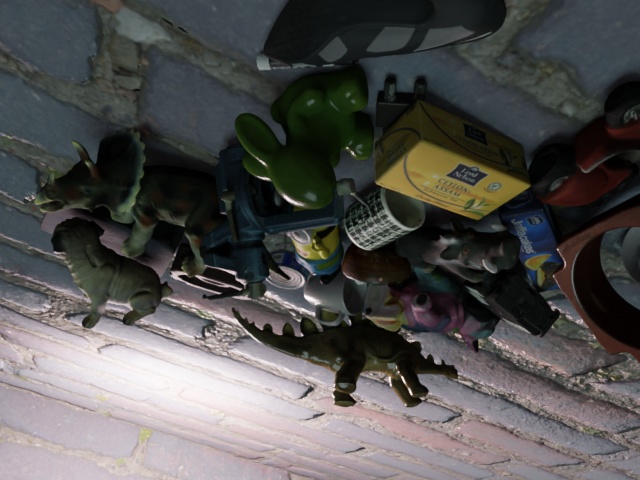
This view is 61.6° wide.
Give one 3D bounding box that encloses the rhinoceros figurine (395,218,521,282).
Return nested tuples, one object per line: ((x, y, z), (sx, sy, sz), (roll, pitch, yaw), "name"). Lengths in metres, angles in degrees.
((0.198, 0.008, 0.773), (0.191, 0.073, 0.112), (9, 161, 47), "rhinoceros figurine")

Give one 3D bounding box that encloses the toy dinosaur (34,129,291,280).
((-0.208, -0.051, 0.840), (0.405, 0.131, 0.192), (13, 134, -19), "toy dinosaur")

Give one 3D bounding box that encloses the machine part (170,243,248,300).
((-0.194, 0.063, 1.009), (0.179, 0.056, 0.179), (14, 163, 4), "machine part")

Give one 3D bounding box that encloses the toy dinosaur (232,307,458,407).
((0.058, 0.217, 1.048), (0.471, 0.199, 0.105), (11, 138, -14), "toy dinosaur")

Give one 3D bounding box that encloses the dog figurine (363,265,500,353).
((0.209, 0.130, 0.968), (0.192, 0.108, 0.219), (-21, 136, 39), "dog figurine")

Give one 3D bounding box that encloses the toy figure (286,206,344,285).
((-0.005, -0.004, 0.863), (0.082, 0.089, 0.180), (16, 152, 26), "toy figure")

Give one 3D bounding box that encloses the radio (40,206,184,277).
((-0.366, -0.025, 0.962), (0.229, 0.073, 0.131), (25, 143, -20), "radio")

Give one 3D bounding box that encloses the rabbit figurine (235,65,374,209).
((-0.019, -0.115, 0.631), (0.159, 0.170, 0.121), (7, 145, 7), "rabbit figurine")

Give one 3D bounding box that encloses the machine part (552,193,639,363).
((0.421, 0.047, 0.673), (0.201, 0.087, 0.201), (56, 146, 8), "machine part")

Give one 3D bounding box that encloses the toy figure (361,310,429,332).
((0.144, 0.138, 1.038), (0.154, 0.064, 0.058), (18, 175, -4), "toy figure")

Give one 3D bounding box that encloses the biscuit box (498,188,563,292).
((0.316, -0.002, 0.780), (0.059, 0.063, 0.202), (-14, 138, 31), "biscuit box")

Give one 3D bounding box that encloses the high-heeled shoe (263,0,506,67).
((0.062, -0.223, 0.568), (0.145, 0.086, 0.249), (2, 179, -43), "high-heeled shoe")

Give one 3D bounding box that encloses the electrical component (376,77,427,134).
((0.101, -0.158, 0.661), (0.063, 0.021, 0.093), (7, 145, 8), "electrical component")

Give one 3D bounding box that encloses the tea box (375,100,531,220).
((0.163, -0.094, 0.670), (0.169, 0.068, 0.098), (16, 148, -22), "tea box")

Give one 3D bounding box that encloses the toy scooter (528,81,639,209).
((0.349, -0.092, 0.632), (0.135, 0.075, 0.184), (22, 140, -15), "toy scooter")

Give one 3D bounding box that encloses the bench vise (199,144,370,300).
((-0.061, -0.031, 0.736), (0.241, 0.223, 0.128), (-8, 167, 28), "bench vise")

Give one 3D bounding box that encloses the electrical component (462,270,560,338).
((0.295, 0.087, 0.859), (0.134, 0.058, 0.115), (39, 176, -15), "electrical component")

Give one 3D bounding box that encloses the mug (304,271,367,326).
((0.022, 0.107, 1.002), (0.107, 0.109, 0.080), (0, 153, 41), "mug")

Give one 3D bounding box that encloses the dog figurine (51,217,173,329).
((-0.350, 0.043, 0.920), (0.172, 0.121, 0.190), (-14, 132, -24), "dog figurine")
